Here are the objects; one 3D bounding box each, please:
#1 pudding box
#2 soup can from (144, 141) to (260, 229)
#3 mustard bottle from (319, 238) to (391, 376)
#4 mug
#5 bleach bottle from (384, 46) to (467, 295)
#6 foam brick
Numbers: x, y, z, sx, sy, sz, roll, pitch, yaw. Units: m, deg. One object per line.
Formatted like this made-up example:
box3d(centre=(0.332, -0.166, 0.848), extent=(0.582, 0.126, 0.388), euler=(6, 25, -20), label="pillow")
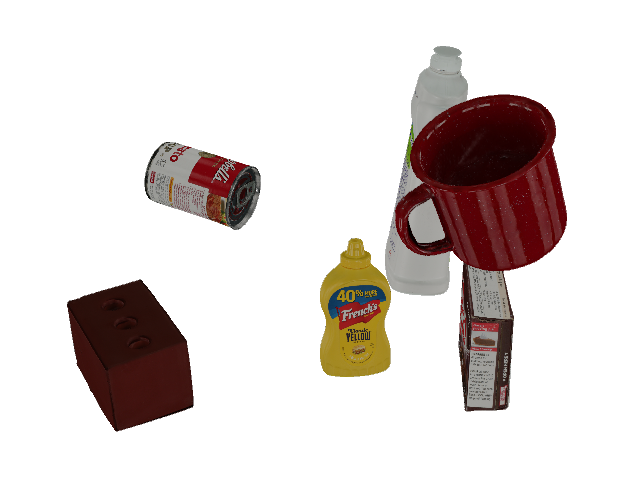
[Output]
box3d(centre=(0.139, 0.078, 0.908), extent=(0.039, 0.090, 0.113), euler=(0, 24, 2), label="pudding box")
box3d(centre=(-0.122, -0.058, 1.108), extent=(0.102, 0.068, 0.068), euler=(18, 6, 20), label="soup can")
box3d(centre=(0.047, 0.089, 1.448), extent=(0.096, 0.192, 0.058), euler=(-3, 21, -7), label="mustard bottle")
box3d(centre=(0.103, -0.028, 0.692), extent=(0.117, 0.081, 0.093), euler=(-30, 40, -6), label="mug")
box3d(centre=(0.114, -0.074, 1.105), extent=(0.068, 0.251, 0.102), euler=(4, 29, -4), label="bleach bottle")
box3d(centre=(-0.119, 0.071, 0.666), extent=(0.052, 0.051, 0.078), euler=(-17, 36, -25), label="foam brick")
